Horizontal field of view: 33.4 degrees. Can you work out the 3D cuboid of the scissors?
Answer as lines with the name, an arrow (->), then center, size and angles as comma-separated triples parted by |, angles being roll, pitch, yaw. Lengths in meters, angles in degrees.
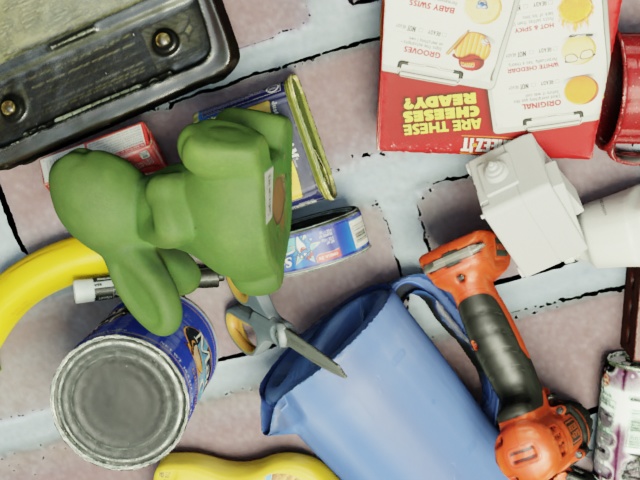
scissors -> -0.034, 0.051, 0.796 | 0.016, 0.202, 0.096 | -14, 93, -24

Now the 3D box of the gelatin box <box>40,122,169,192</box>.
gelatin box -> -0.162, -0.047, 0.834 | 0.089, 0.073, 0.030 | -20, 57, 1

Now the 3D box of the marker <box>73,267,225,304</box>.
marker -> -0.137, 0.035, 0.861 | 0.121, 0.020, 0.020 | -6, 101, -15

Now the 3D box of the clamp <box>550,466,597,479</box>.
clamp -> 0.235, 0.266, 0.889 | 0.120, 0.039, 0.171 | -42, 91, 4

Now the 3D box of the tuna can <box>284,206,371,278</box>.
tuna can -> -0.005, 0.001, 0.830 | 0.086, 0.086, 0.034 | -15, 98, 6

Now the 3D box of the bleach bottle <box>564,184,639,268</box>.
bleach bottle -> 0.298, -0.030, 0.810 | 0.251, 0.102, 0.068 | -16, 104, 15

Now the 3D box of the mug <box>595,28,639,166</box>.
mug -> 0.251, -0.103, 0.801 | 0.081, 0.093, 0.117 | 1, 131, -2

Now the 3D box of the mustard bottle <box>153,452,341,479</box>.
mustard bottle -> -0.039, 0.225, 0.888 | 0.191, 0.058, 0.096 | -2, 101, 4

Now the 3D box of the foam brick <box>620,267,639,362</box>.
foam brick -> 0.269, 0.055, 0.840 | 0.051, 0.053, 0.078 | 2, 99, 3

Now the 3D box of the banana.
banana -> -0.213, 0.034, 0.877 | 0.198, 0.037, 0.069 | -31, 123, 11

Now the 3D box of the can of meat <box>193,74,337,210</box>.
can of meat -> -0.043, -0.068, 0.835 | 0.084, 0.057, 0.102 | -18, 98, 9

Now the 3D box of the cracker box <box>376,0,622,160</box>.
cracker box -> 0.125, -0.167, 0.760 | 0.164, 0.072, 0.214 | 3, 128, 4

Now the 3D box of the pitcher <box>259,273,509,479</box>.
pitcher -> 0.083, 0.155, 0.841 | 0.149, 0.145, 0.243 | -37, 100, 21

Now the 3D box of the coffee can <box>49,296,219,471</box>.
coffee can -> -0.140, 0.104, 0.830 | 0.103, 0.140, 0.103 | 1, 100, 3

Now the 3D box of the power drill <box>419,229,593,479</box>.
power drill -> 0.150, 0.086, 0.814 | 0.057, 0.184, 0.188 | -27, 78, 19
